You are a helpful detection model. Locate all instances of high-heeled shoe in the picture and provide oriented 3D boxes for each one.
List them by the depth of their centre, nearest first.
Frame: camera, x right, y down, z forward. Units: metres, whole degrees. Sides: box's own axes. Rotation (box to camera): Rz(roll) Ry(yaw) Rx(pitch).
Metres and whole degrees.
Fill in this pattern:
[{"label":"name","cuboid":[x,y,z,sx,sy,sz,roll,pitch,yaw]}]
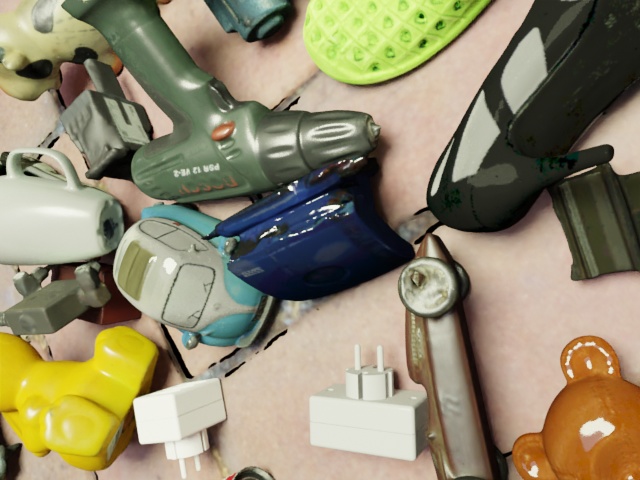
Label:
[{"label":"high-heeled shoe","cuboid":[0.150,-0.122,0.369,0.145,0.086,0.248,-11,56,62]}]

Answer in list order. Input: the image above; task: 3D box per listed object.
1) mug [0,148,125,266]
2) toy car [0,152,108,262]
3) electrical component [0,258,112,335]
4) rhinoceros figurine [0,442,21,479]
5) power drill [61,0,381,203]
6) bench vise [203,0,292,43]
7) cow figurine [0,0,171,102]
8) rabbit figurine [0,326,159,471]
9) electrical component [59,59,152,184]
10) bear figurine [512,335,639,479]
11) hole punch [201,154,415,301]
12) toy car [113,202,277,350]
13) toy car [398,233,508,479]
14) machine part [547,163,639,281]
[{"label":"mug","cuboid":[-0.236,-0.027,0.485,0.107,0.081,0.109,5,101,7]},{"label":"toy car","cuboid":[-0.293,-0.039,0.581,0.202,0.056,0.073,23,93,24]},{"label":"electrical component","cuboid":[-0.243,0.049,0.489,0.102,0.078,0.045,-4,109,29]},{"label":"rhinoceros figurine","cuboid":[-0.404,0.242,0.627,0.112,0.073,0.190,-18,79,15]},{"label":"power drill","cuboid":[-0.088,-0.128,0.430,0.232,0.086,0.207,-15,122,33]},{"label":"bench vise","cuboid":[-0.067,-0.294,0.423,0.240,0.129,0.223,-33,82,41]},{"label":"cow figurine","cuboid":[-0.250,-0.213,0.522,0.195,0.127,0.085,-44,68,17]},{"label":"rabbit figurine","cuboid":[-0.256,0.139,0.512,0.173,0.122,0.162,22,145,-6]},{"label":"electrical component","cuboid":[-0.209,-0.116,0.528,0.048,0.075,0.119,-35,78,22]},{"label":"bear figurine","cuboid":[0.210,0.143,0.284,0.196,0.132,0.120,31,98,18]},{"label":"hole punch","cuboid":[-0.001,-0.001,0.402,0.142,0.116,0.092,-21,88,25]},{"label":"toy car","cuboid":[-0.120,0.024,0.465,0.162,0.103,0.109,29,101,22]},{"label":"toy car","cuboid":[0.087,0.096,0.364,0.053,0.089,0.202,-14,84,22]},{"label":"machine part","cuboid":[0.219,-0.024,0.330,0.139,0.039,0.084,-16,76,27]}]
